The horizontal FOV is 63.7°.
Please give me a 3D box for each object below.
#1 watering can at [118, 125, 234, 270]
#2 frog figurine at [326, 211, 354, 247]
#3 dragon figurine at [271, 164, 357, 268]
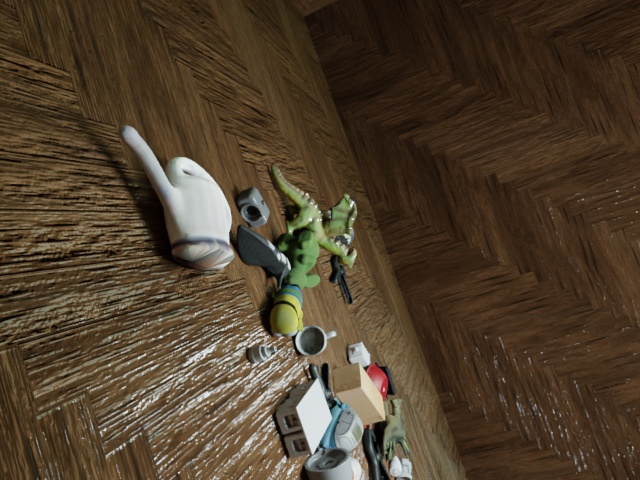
[{"bbox_3d":[-0.256,-0.062,0.969,0.344,0.103,0.228,36,37,-66],"label":"watering can"},{"bbox_3d":[0.067,-0.040,2.073,0.163,0.123,0.134,-104,-160,-56],"label":"frog figurine"},{"bbox_3d":[0.005,-0.084,1.675,0.124,0.241,0.407,-49,120,-69],"label":"dragon figurine"}]
